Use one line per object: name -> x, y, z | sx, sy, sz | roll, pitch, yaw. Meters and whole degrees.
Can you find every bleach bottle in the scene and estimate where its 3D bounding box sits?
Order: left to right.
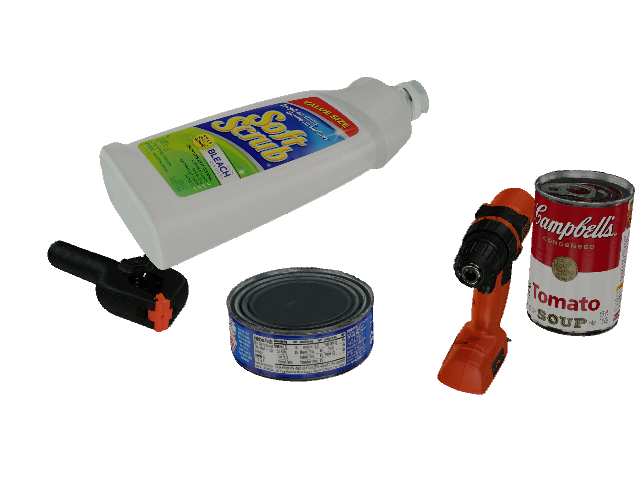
bleach bottle -> -0.032, -0.070, 0.812 | 0.250, 0.103, 0.068 | -25, -35, -20

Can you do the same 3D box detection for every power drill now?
power drill -> 0.163, 0.056, 1.063 | 0.057, 0.188, 0.184 | 18, 29, 19

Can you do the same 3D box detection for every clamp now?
clamp -> -0.158, 0.031, 0.951 | 0.120, 0.039, 0.172 | -16, 31, -31

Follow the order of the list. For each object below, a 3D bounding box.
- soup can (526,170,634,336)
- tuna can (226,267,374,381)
soup can -> 0.183, 0.008, 0.759 | 0.068, 0.102, 0.068 | 0, 23, 0
tuna can -> -0.011, 0.048, 0.624 | 0.086, 0.034, 0.086 | -2, 23, 1
